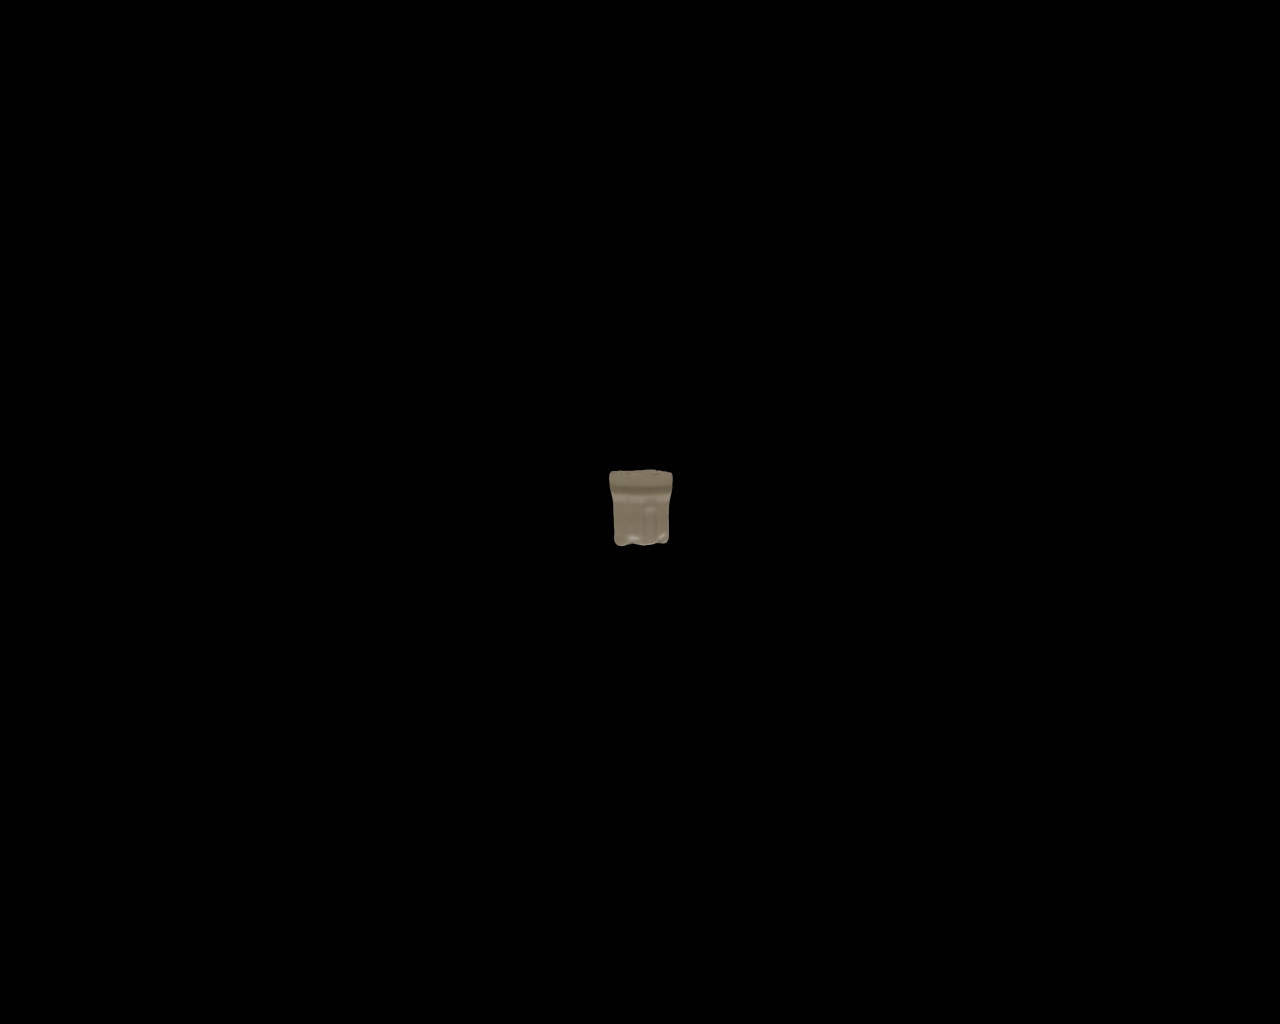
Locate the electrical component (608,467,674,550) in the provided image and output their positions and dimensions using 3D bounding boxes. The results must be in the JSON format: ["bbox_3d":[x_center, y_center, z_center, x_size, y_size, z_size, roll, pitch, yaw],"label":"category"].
[{"bbox_3d":[0.001,-0.003,0.650,0.040,0.046,0.040,0,7,0],"label":"electrical component"}]
